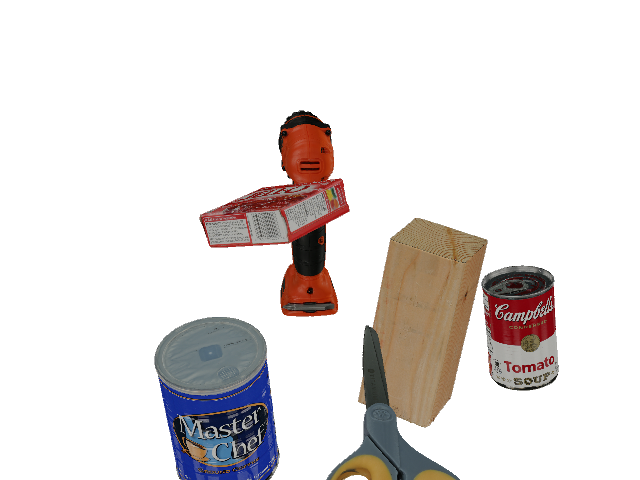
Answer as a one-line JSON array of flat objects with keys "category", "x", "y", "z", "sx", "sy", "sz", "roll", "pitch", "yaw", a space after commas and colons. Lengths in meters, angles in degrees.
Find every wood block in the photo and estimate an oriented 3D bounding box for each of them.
[{"category": "wood block", "x": 0.115, "y": 0.092, "z": 1.211, "sx": 0.090, "sy": 0.206, "sz": 0.090, "roll": 18, "pitch": 24, "yaw": 20}]

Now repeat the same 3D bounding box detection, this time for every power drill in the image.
[{"category": "power drill", "x": -0.015, "y": -0.030, "z": 1.068, "sx": 0.057, "sy": 0.188, "sz": 0.184, "roll": -2, "pitch": 17, "yaw": -1}]

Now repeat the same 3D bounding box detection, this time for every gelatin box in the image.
[{"category": "gelatin box", "x": -0.035, "y": -0.021, "z": 0.807, "sx": 0.089, "sy": 0.030, "sz": 0.073, "roll": -3, "pitch": 17, "yaw": 43}]

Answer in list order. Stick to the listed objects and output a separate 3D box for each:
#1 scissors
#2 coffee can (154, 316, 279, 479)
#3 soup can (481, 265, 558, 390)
[{"category": "scissors", "x": 0.052, "y": 0.115, "z": 0.622, "sx": 0.096, "sy": 0.016, "sz": 0.201, "roll": 13, "pitch": 31, "yaw": 9}, {"category": "coffee can", "x": -0.095, "y": 0.158, "z": 1.007, "sx": 0.103, "sy": 0.140, "sz": 0.103, "roll": -3, "pitch": 35, "yaw": 2}, {"category": "soup can", "x": 0.192, "y": 0.084, "z": 1.027, "sx": 0.068, "sy": 0.102, "sz": 0.068, "roll": -7, "pitch": 22, "yaw": 3}]
